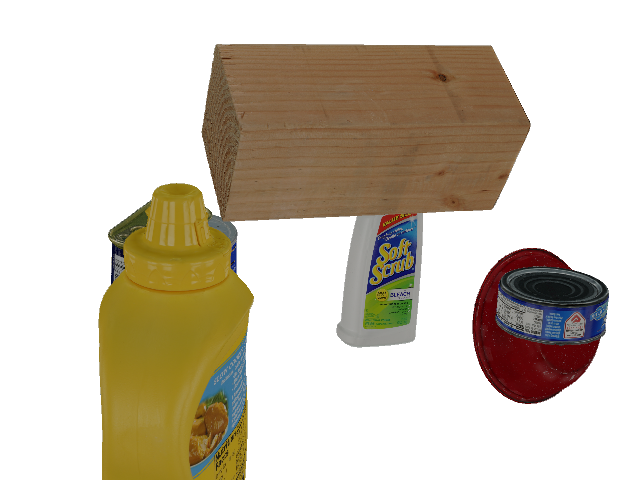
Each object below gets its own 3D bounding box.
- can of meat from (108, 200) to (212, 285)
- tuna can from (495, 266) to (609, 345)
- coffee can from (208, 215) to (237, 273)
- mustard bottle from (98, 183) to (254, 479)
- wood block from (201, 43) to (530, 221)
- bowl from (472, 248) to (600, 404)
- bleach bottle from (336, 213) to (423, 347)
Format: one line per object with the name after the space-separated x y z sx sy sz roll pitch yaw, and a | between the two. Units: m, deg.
-0.132 0.023 0.871 0.057 0.084 0.102 14 25 13 | can of meat
0.181 0.049 0.834 0.086 0.034 0.086 1 19 -1 | tuna can
-0.143 0.053 1.194 0.103 0.140 0.103 1 27 -1 | coffee can
-0.058 0.069 0.434 0.058 0.192 0.096 8 23 11 | mustard bottle
0.028 -0.078 0.756 0.205 0.091 0.090 -3 -40 -17 | wood block
0.232 0.088 1.081 0.161 0.162 0.055 0 -1 -33 | bowl
0.077 0.004 1.335 0.102 0.251 0.068 -3 16 -19 | bleach bottle
